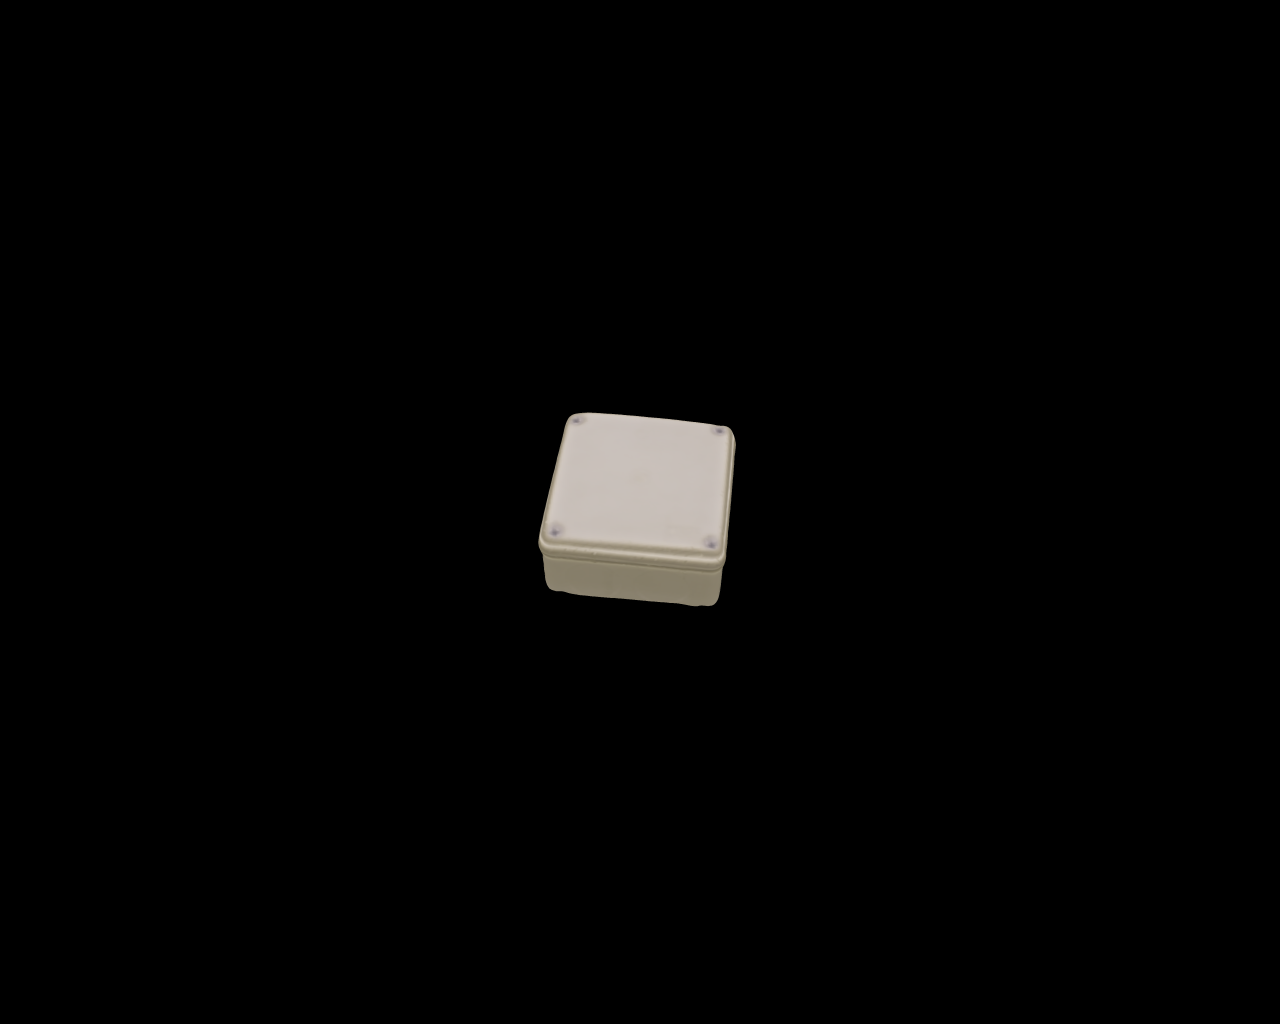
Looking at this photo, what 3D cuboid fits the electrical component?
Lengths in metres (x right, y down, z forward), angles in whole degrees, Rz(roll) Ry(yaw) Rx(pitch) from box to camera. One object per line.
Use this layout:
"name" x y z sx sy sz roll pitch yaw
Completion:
"electrical component" 0.001 -0.003 0.650 0.109 0.109 0.056 5 -39 4
